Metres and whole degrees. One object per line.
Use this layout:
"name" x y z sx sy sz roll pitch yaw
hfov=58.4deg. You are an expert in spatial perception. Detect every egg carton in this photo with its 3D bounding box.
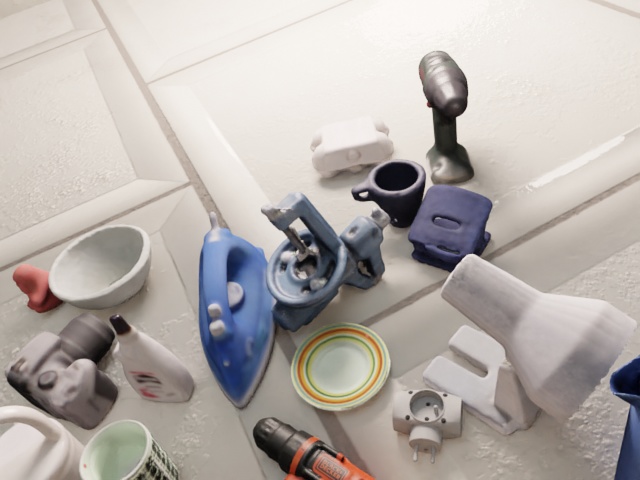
"egg carton" 0.057 -0.169 1.047 0.150 0.069 0.107 -12 44 4

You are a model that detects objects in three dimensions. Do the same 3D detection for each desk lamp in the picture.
"desk lamp" 0.206 0.118 0.607 0.202 0.214 0.118 27 58 36

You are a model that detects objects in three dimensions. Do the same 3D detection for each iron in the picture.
"iron" -0.128 0.085 0.790 0.118 0.142 0.258 -14 43 3

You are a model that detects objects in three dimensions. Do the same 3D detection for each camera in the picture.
"camera" -0.346 0.169 0.798 0.142 0.101 0.137 13 51 27

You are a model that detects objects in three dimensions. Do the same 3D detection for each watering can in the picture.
"watering can" -0.317 0.254 0.634 0.172 0.194 0.101 21 55 33

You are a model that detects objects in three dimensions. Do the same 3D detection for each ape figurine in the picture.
"ape figurine" -0.464 0.075 0.934 0.076 0.092 0.077 -22 44 -6

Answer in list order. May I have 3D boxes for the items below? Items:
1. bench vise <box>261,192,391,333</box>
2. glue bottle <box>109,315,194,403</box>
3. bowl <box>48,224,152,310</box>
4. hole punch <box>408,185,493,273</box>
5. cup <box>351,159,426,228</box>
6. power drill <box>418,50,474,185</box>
"bench vise" -0.002 -0.001 0.783 0.121 0.220 0.208 20 54 32
"glue bottle" -0.225 0.150 0.729 0.078 0.173 0.037 -4 45 13
"bowl" -0.343 0.056 0.931 0.167 0.075 0.167 -8 44 8
"hole punch" 0.191 -0.016 0.836 0.108 0.091 0.101 18 53 31
"cup" 0.112 -0.062 0.904 0.117 0.095 0.091 -14 43 2
"power drill" 0.206 -0.198 0.931 0.075 0.209 0.229 -10 44 7
